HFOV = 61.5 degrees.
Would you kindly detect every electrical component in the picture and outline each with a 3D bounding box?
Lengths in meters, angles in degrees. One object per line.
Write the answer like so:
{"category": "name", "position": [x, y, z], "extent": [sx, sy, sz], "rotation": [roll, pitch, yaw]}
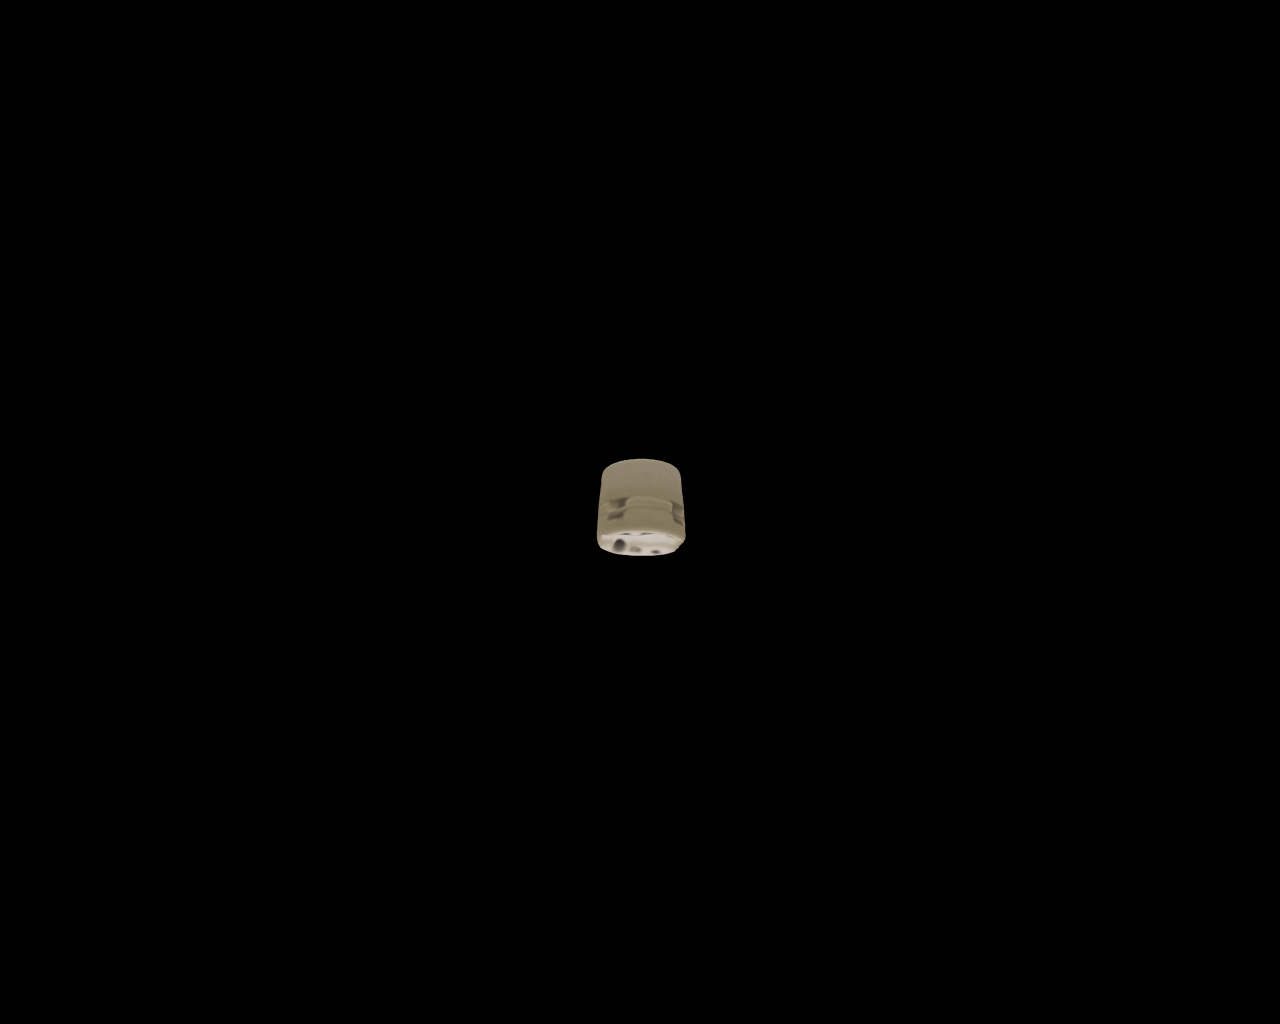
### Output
{"category": "electrical component", "position": [0.001, -0.003, 0.650], "extent": [0.055, 0.047, 0.055], "rotation": [0, -19, 0]}
